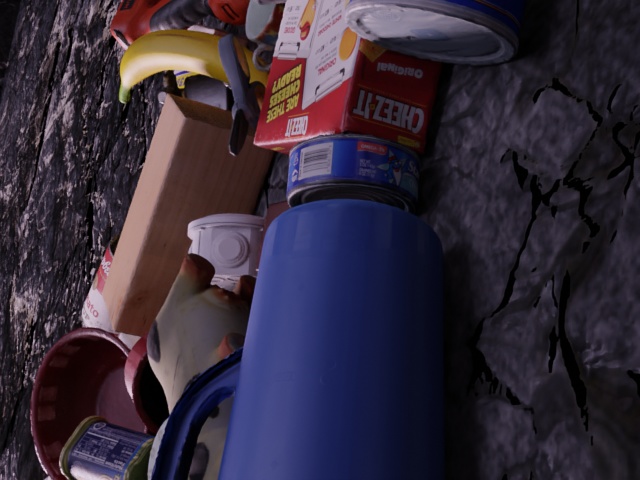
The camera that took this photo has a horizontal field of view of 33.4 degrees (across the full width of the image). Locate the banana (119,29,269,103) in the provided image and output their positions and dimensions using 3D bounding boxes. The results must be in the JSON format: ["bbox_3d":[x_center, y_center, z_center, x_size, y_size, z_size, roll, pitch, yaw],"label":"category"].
[{"bbox_3d":[-0.118,-0.163,0.989,0.198,0.069,0.037,5,43,34],"label":"banana"}]

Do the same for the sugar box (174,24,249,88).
[{"bbox_3d":[-0.134,-0.137,1.122,0.093,0.048,0.176,31,106,62],"label":"sugar box"}]

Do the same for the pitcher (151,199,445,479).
[{"bbox_3d":[-0.001,0.105,0.594,0.145,0.149,0.243,-38,40,55],"label":"pitcher"}]

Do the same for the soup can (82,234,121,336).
[{"bbox_3d":[-0.212,0.052,1.161,0.102,0.068,0.068,-61,28,30],"label":"soup can"}]

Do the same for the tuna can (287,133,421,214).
[{"bbox_3d":[0.021,-0.036,0.687,0.086,0.086,0.034,-28,53,59],"label":"tuna can"}]

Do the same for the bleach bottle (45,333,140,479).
[{"bbox_3d":[-0.213,0.181,1.099,0.251,0.068,0.103,-66,28,14],"label":"bleach bottle"}]

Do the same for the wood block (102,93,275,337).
[{"bbox_3d":[-0.123,-0.017,0.981,0.206,0.090,0.091,-70,25,14],"label":"wood block"}]

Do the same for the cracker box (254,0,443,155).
[{"bbox_3d":[0.033,-0.165,0.753,0.164,0.072,0.214,5,82,67],"label":"cracker box"}]

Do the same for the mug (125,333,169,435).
[{"bbox_3d":[-0.119,0.129,0.901,0.082,0.093,0.117,-171,79,-70],"label":"mug"}]

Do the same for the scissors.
[{"bbox_3d":[-0.067,-0.119,0.845,0.201,0.016,0.096,-53,-60,-78],"label":"scissors"}]

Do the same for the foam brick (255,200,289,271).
[{"bbox_3d":[-0.005,0.001,0.763,0.078,0.051,0.053,-12,66,63],"label":"foam brick"}]

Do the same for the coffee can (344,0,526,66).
[{"bbox_3d":[0.079,-0.185,0.625,0.103,0.102,0.140,4,80,65],"label":"coffee can"}]

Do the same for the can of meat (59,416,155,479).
[{"bbox_3d":[-0.149,0.196,0.874,0.084,0.102,0.057,5,51,41],"label":"can of meat"}]

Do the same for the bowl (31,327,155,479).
[{"bbox_3d":[-0.200,0.163,1.004,0.162,0.055,0.162,-4,84,36],"label":"bowl"}]

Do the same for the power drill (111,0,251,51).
[{"bbox_3d":[-0.111,-0.259,1.043,0.188,0.057,0.184,-18,41,38],"label":"power drill"}]
